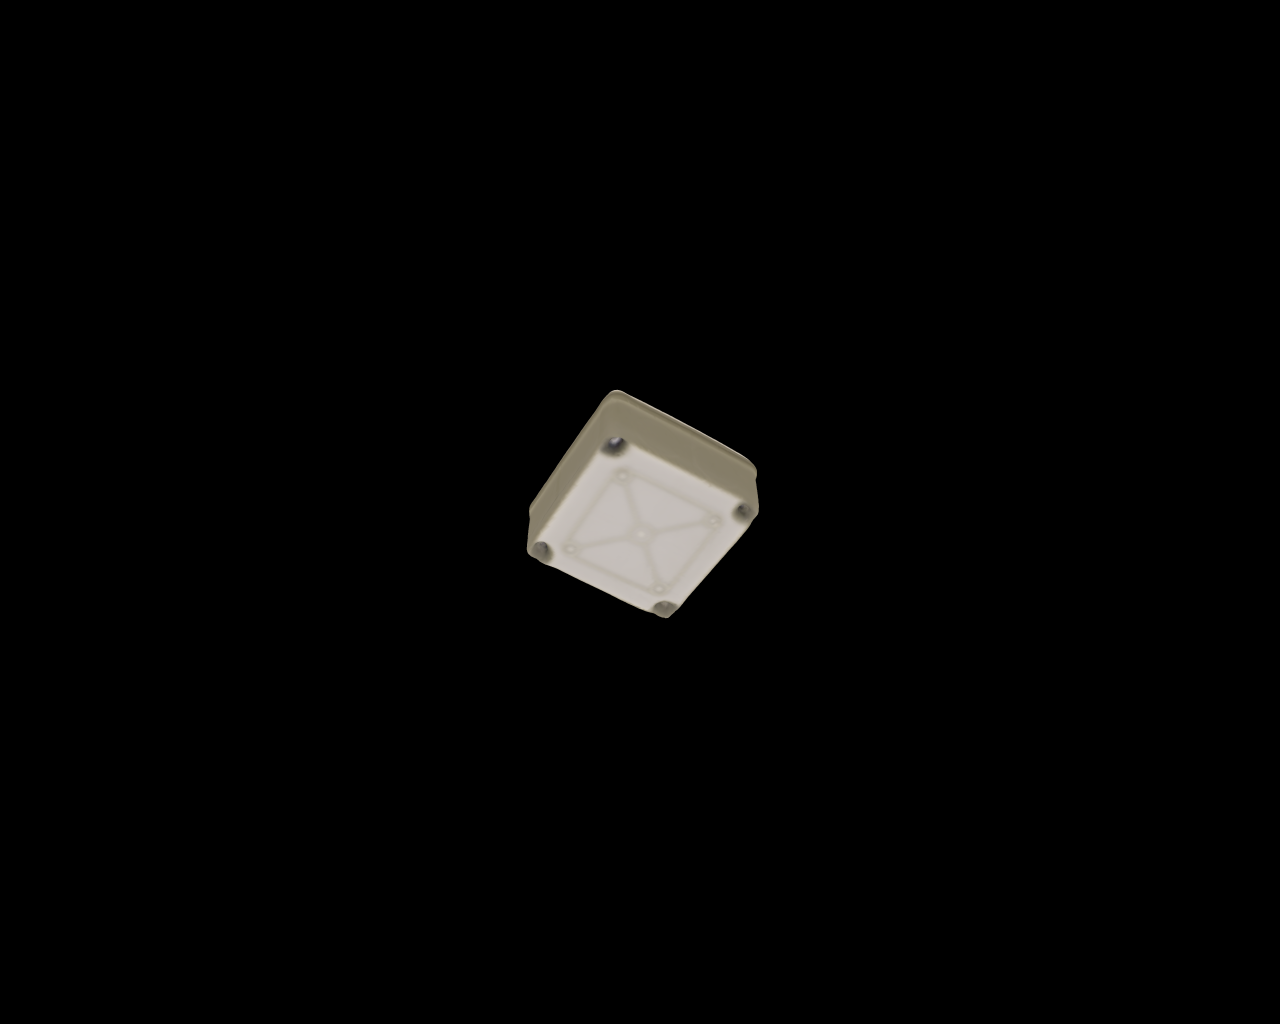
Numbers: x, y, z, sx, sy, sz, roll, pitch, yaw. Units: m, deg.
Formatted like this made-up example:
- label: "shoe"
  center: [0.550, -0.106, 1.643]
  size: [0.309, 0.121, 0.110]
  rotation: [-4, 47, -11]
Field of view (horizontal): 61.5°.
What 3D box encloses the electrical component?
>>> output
- label: "electrical component"
  center: [0.001, -0.003, 0.650]
  size: [0.109, 0.108, 0.056]
  rotation: [27, 32, -18]
